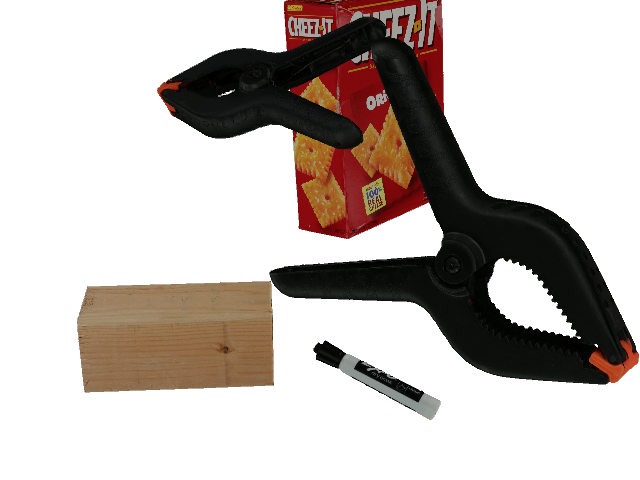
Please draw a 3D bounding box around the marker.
[{"bbox_3d":[0.047,0.121,0.933,0.121,0.020,0.020,26,8,17],"label":"marker"}]

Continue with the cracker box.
[{"bbox_3d":[0.049,-0.127,1.010,0.072,0.214,0.163,13,24,39],"label":"cracker box"}]

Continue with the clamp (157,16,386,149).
[{"bbox_3d":[-0.032,-0.117,0.775,0.172,0.120,0.039,7,-41,24],"label":"clamp"}]

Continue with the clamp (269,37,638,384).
[{"bbox_3d":[0.076,-0.001,0.564,0.210,0.165,0.036,29,26,25],"label":"clamp"}]

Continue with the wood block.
[{"bbox_3d":[-0.156,0.106,1.180,0.206,0.091,0.090,-1,24,-3],"label":"wood block"}]
